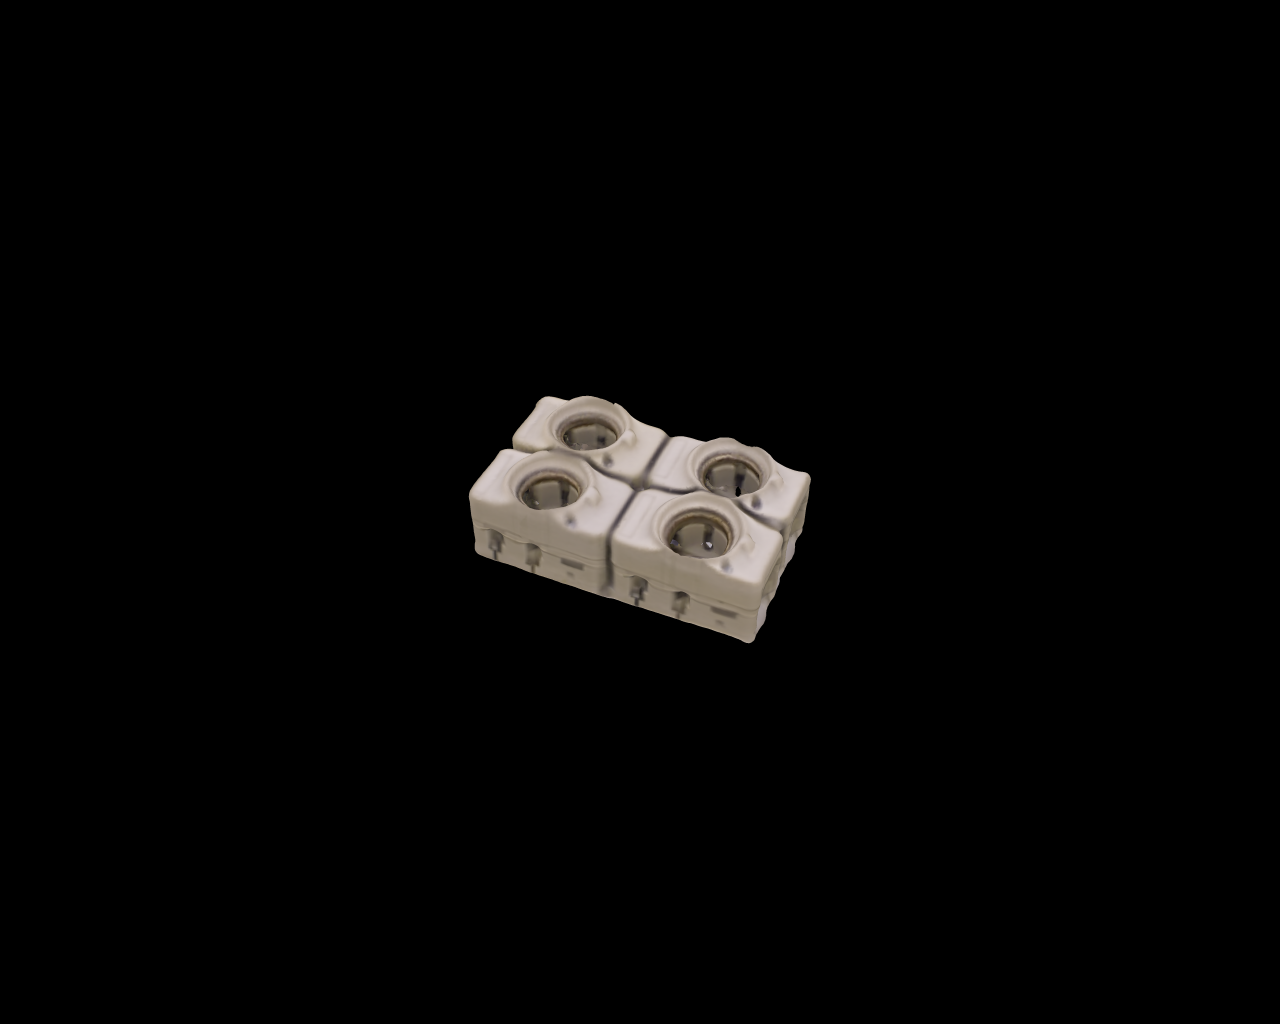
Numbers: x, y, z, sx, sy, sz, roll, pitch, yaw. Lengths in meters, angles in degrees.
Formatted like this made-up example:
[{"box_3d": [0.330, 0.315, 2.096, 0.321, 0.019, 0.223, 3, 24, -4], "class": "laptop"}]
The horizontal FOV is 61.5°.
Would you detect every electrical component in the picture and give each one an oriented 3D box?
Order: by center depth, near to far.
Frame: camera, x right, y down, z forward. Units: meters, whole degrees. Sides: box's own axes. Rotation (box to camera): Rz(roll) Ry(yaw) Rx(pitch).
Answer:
[{"box_3d": [0.001, -0.003, 0.650, 0.186, 0.060, 0.106, 17, 48, 16], "class": "electrical component"}]
